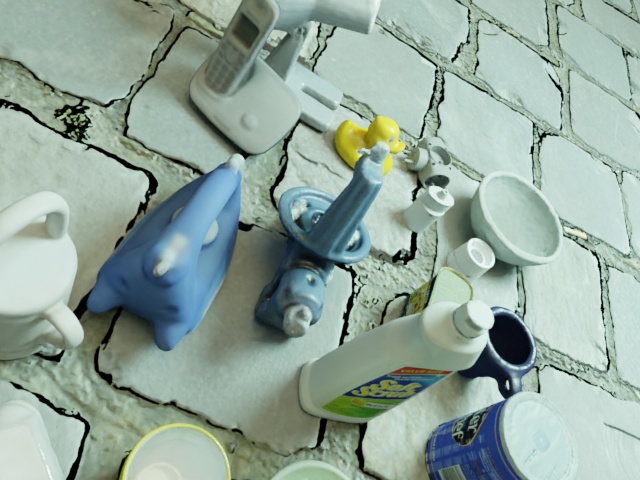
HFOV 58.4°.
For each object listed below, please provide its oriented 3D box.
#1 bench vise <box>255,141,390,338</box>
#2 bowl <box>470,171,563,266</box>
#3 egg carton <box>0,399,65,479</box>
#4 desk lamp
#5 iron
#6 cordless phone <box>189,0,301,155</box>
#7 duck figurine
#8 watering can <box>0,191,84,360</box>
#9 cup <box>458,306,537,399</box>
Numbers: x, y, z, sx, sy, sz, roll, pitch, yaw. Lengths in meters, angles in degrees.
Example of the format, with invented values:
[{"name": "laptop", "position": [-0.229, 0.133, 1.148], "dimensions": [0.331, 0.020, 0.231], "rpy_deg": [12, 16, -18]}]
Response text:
[{"name": "bench vise", "position": [0.017, 0.004, 0.637], "dimensions": [0.122, 0.219, 0.207], "rpy_deg": [10, 57, -24]}, {"name": "bowl", "position": [0.299, -0.023, 0.913], "dimensions": [0.168, 0.074, 0.167], "rpy_deg": [15, 55, -22]}, {"name": "egg carton", "position": [-0.258, 0.209, 0.449], "dimensions": [0.107, 0.069, 0.150], "rpy_deg": [-18, 72, -37]}, {"name": "desk lamp", "position": [-0.021, -0.295, 0.807], "dimensions": [0.203, 0.213, 0.118], "rpy_deg": [28, 51, -12]}, {"name": "iron", "position": [-0.133, -0.020, 0.617], "dimensions": [0.119, 0.141, 0.258], "rpy_deg": [31, 51, -9]}, {"name": "cordless phone", "position": [-0.080, -0.214, 0.741], "dimensions": [0.147, 0.184, 0.094], "rpy_deg": [42, 50, 0]}, {"name": "duck figurine", "position": [0.079, -0.152, 0.859], "dimensions": [0.104, 0.086, 0.077], "rpy_deg": [36, 50, -6]}, {"name": "watering can", "position": [-0.265, 0.019, 0.482], "dimensions": [0.173, 0.193, 0.101], "rpy_deg": [29, 51, -11]}, {"name": "cup", "position": [0.218, 0.157, 0.741], "dimensions": [0.092, 0.094, 0.117], "rpy_deg": [12, 56, -23]}]
